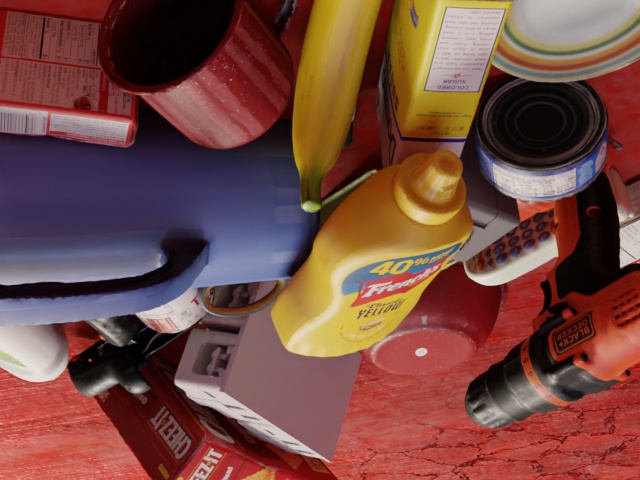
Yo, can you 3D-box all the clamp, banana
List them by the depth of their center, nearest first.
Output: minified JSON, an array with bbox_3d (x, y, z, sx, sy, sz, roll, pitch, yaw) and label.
[{"bbox_3d":[0.016,-0.116,0.605,0.037,0.070,0.198,2,118,-21],"label":"banana"},{"bbox_3d":[-0.184,0.043,0.824,0.165,0.036,0.210,32,166,26],"label":"clamp"},{"bbox_3d":[-0.170,0.105,0.924,0.172,0.120,0.039,-28,102,36],"label":"clamp"}]

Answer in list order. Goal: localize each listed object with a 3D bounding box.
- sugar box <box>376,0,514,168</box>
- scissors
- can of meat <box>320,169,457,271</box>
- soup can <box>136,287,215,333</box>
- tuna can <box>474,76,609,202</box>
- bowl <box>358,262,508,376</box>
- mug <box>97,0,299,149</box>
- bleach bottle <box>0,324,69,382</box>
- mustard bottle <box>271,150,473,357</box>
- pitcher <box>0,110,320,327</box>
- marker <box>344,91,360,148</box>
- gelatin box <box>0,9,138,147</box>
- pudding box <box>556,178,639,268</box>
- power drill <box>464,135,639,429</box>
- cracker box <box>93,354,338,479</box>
[{"bbox_3d":[0.065,-0.109,0.614,0.048,0.093,0.176,2,147,-7],"label":"sugar box"},{"bbox_3d":[-0.006,0.001,0.843,0.201,0.016,0.096,-20,112,-17],"label":"scissors"},{"bbox_3d":[0.052,-0.005,0.804,0.083,0.057,0.102,14,153,-30],"label":"can of meat"},{"bbox_3d":[-0.128,0.022,0.827,0.068,0.068,0.102,-10,148,10],"label":"soup can"},{"bbox_3d":[0.143,-0.069,0.691,0.086,0.086,0.033,-8,146,8],"label":"tuna can"},{"bbox_3d":[0.089,0.076,0.946,0.162,0.055,0.162,-2,147,-1],"label":"bowl"},{"bbox_3d":[-0.058,-0.113,0.614,0.117,0.093,0.081,-47,145,0],"label":"mug"},{"bbox_3d":[-0.276,0.059,0.872,0.103,0.068,0.251,19,159,19],"label":"bleach bottle"},{"bbox_3d":[0.039,0.006,0.647,0.096,0.058,0.192,-11,154,-26],"label":"mustard bottle"},{"bbox_3d":[-0.125,-0.018,0.683,0.242,0.149,0.145,-2,171,-16],"label":"pitcher"},{"bbox_3d":[0.017,-0.099,0.693,0.020,0.020,0.121,0,147,-5],"label":"marker"},{"bbox_3d":[-0.152,-0.096,0.634,0.089,0.073,0.030,5,148,-15],"label":"gelatin box"},{"bbox_3d":[0.253,-0.007,0.843,0.114,0.039,0.089,-30,138,33],"label":"pudding box"},{"bbox_3d":[0.161,0.024,0.744,0.057,0.187,0.185,19,140,-34],"label":"power drill"},{"bbox_3d":[-0.093,0.195,1.019,0.213,0.164,0.072,34,93,-44],"label":"cracker box"}]
